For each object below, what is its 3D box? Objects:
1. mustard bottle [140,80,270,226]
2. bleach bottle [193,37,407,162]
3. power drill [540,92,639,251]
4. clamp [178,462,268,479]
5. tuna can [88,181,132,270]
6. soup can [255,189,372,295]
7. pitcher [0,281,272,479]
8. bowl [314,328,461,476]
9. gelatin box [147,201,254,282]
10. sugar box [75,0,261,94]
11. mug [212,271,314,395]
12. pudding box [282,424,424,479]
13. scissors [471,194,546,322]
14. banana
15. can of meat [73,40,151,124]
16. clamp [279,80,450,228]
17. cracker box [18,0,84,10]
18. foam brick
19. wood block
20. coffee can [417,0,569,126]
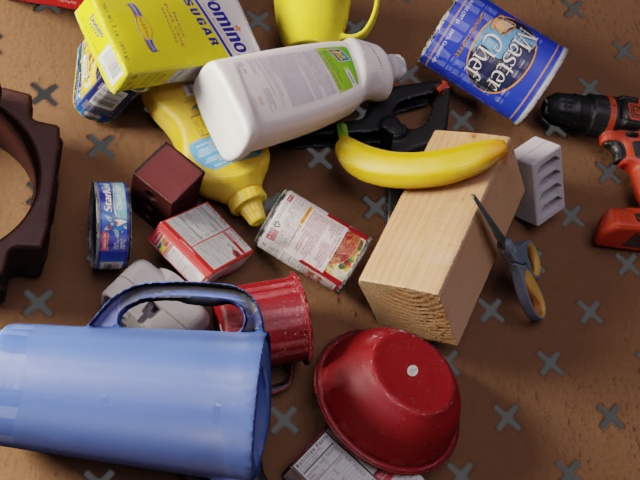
[{"bbox_3d":[-0.107,-0.099,1.115,0.096,0.058,0.192,-20,72,-28],"label":"mustard bottle"},{"bbox_3d":[-0.005,-0.157,1.124,0.250,0.068,0.102,-17,76,-36],"label":"bleach bottle"},{"bbox_3d":[0.347,-0.083,1.232,0.184,0.057,0.187,7,64,-12],"label":"power drill"},{"bbox_3d":[-0.087,0.233,0.976,0.120,0.039,0.171,-32,71,-30],"label":"clamp"},{"bbox_3d":[-0.204,-0.014,1.034,0.033,0.086,0.086,0,66,-17],"label":"tuna can"},{"bbox_3d":[-0.007,0.001,1.090,0.102,0.069,0.068,31,61,1],"label":"soup can"},{"bbox_3d":[-0.163,0.126,0.935,0.243,0.145,0.149,5,34,3],"label":"pitcher"},{"bbox_3d":[0.078,0.141,1.028,0.162,0.055,0.162,17,46,-19],"label":"bowl"},{"bbox_3d":[-0.117,0.006,1.058,0.073,0.030,0.089,45,29,8],"label":"gelatin box"},{"bbox_3d":[-0.149,-0.207,1.077,0.175,0.048,0.093,-19,82,-40],"label":"sugar box"},{"bbox_3d":[-0.056,0.093,1.030,0.081,0.093,0.117,-9,103,-13],"label":"mug"},{"bbox_3d":[0.034,0.227,1.012,0.113,0.039,0.090,43,61,9],"label":"pudding box"},{"bbox_3d":[0.198,0.000,1.107,0.016,0.201,0.096,-12,37,25],"label":"scissors"},{"bbox_3d":[0.090,-0.084,1.089,0.198,0.037,0.069,11,74,28],"label":"banana"},{"bbox_3d":[-0.214,-0.181,1.104,0.057,0.084,0.102,16,60,-31],"label":"can of meat"},{"bbox_3d":[0.082,-0.106,1.179,0.209,0.036,0.165,-34,70,-27],"label":"clamp"},{"bbox_3d":[-0.234,-0.335,1.144,0.164,0.072,0.213,16,54,37],"label":"cracker box"},{"bbox_3d":[-0.155,-0.050,1.069,0.053,0.078,0.051,38,63,6],"label":"foam brick"},{"bbox_3d":[0.129,-0.007,1.101,0.090,0.090,0.206,9,56,31],"label":"wood block"},{"bbox_3d":[0.198,-0.211,1.226,0.140,0.103,0.102,33,61,2],"label":"coffee can"}]
